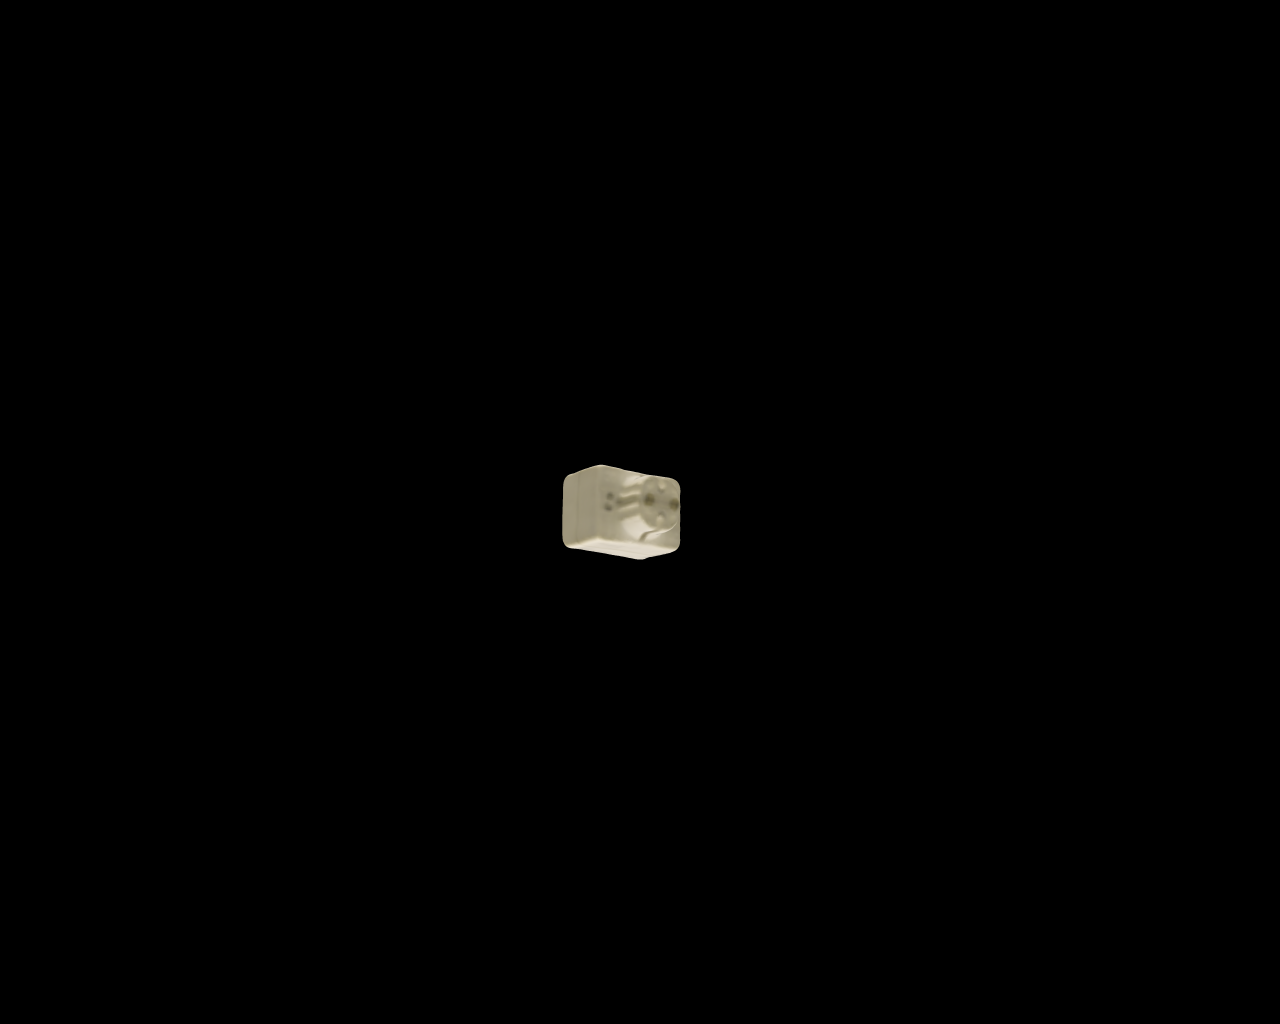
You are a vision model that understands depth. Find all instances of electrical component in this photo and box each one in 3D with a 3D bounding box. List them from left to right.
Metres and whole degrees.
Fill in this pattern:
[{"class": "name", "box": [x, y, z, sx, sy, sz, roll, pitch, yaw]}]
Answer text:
[{"class": "electrical component", "box": [0.001, -0.003, 0.650, 0.066, 0.047, 0.076, 11, -17, -37]}]
